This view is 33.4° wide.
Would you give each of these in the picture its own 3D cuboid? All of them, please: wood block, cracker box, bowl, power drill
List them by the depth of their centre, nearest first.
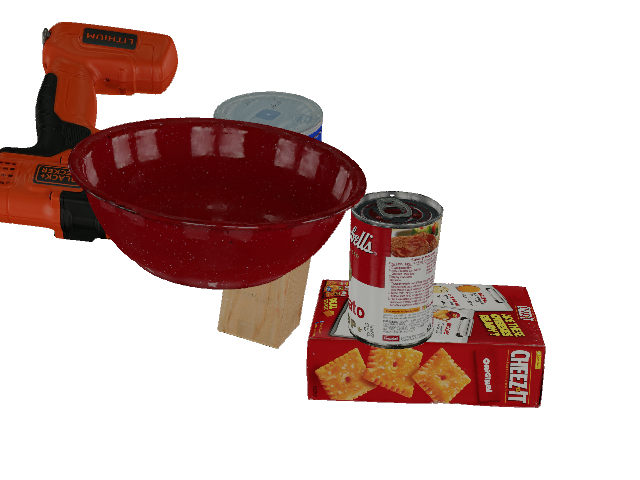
[{"bbox_3d":[-0.058,-0.017,0.589,0.162,0.055,0.162,6,24,-3],"label":"bowl"},{"bbox_3d":[-0.157,-0.081,0.807,0.184,0.187,0.057,8,-40,-5],"label":"power drill"},{"bbox_3d":[0.099,0.098,1.036,0.214,0.072,0.164,2,17,4],"label":"cracker box"},{"bbox_3d":[-0.066,0.021,1.391,0.090,0.206,0.090,15,22,13],"label":"wood block"}]

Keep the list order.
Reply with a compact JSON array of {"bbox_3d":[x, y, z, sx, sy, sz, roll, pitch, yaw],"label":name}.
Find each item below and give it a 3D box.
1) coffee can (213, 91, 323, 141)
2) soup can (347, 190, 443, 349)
[{"bbox_3d":[-0.049,-0.060,1.033,0.103,0.140,0.103,0,31,0],"label":"coffee can"},{"bbox_3d":[0.055,0.022,0.802,0.068,0.102,0.068,1,23,-1],"label":"soup can"}]
